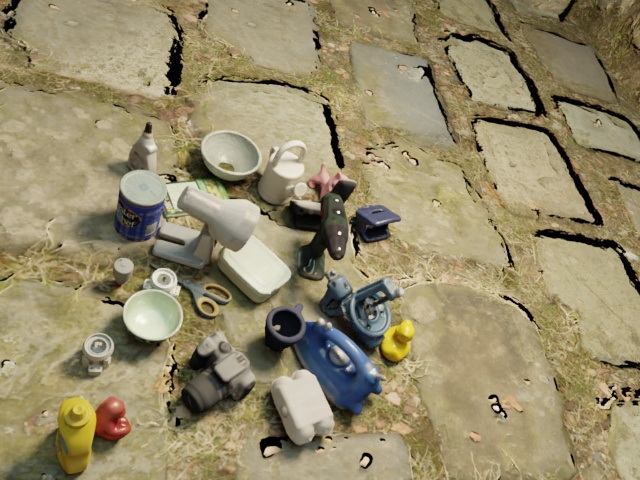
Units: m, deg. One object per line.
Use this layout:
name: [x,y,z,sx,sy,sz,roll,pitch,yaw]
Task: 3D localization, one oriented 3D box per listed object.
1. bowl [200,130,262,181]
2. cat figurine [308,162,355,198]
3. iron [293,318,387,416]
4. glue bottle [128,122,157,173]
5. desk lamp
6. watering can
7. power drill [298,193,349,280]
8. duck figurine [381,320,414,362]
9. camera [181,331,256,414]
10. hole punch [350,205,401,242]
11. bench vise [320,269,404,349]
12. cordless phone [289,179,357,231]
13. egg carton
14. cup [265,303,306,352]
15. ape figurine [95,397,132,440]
bowl: [-0.247,-0.217,1.560,0.168,0.167,0.074,0,-36,-26]
cat figurine: [0.037,-0.164,1.626,0.067,0.127,0.117,-23,-24,-37]
iron: [0.037,0.254,1.277,0.119,0.258,0.141,-34,-16,-40]
glue bottle: [-0.429,-0.224,1.408,0.037,0.078,0.173,-38,-14,-41]
desk lamp: [-0.259,-0.028,1.308,0.203,0.118,0.213,17,-41,-13]
watering can: [-0.088,-0.186,1.530,0.101,0.172,0.194,-35,-16,-41]
power drill: [0.013,0.005,1.418,0.076,0.229,0.208,14,-41,-15]
duck figurine: [0.197,0.241,1.404,0.077,0.105,0.086,32,-43,0]
camera: [-0.218,0.274,1.164,0.137,0.143,0.100,-31,-18,-40]
hole punch: [0.157,-0.061,1.621,0.109,0.101,0.091,-13,-29,-33]
bench vise: [0.095,0.141,1.342,0.207,0.122,0.219,31,-43,0]
cordless phone: [0.009,-0.111,1.524,0.148,0.094,0.185,5,-38,-23]
egg carton: [-0.039,0.352,1.211,0.107,0.150,0.069,-12,-30,-33]
cup: [-0.082,0.200,1.294,0.091,0.095,0.118,35,47,3]
ape figurine: [-0.381,0.322,1.053,0.076,0.077,0.092,5,-38,-23]
